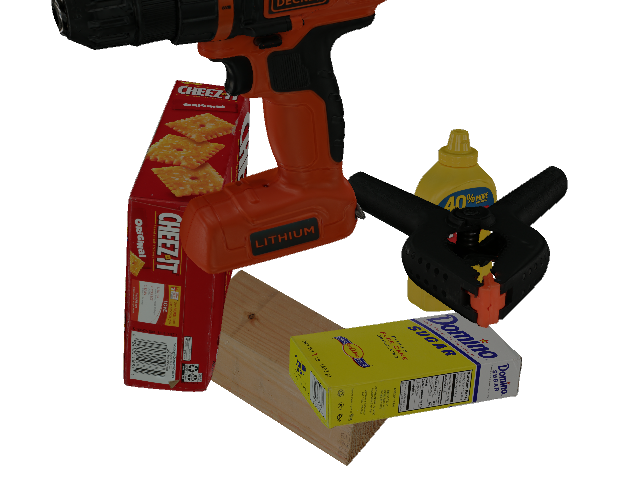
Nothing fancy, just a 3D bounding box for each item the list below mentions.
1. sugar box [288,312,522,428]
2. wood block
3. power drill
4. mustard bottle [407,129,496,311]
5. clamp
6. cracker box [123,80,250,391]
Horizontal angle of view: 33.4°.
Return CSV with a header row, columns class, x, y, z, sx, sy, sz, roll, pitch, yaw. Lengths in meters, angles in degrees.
class,x,y,z,sx,sy,sz,roll,pitch,yaw
sugar box,0.071,0.106,0.904,0.176,0.048,0.093,-9,27,-19
wood block,-0.028,0.129,1.113,0.206,0.090,0.090,29,49,22
power drill,-0.044,-0.074,0.578,0.184,0.188,0.057,-14,39,-19
mustard bottle,0.142,-0.024,1.133,0.096,0.192,0.058,-10,24,-26
clamp,0.091,-0.005,0.725,0.164,0.036,0.210,0,25,8
cracker box,-0.101,-0.010,0.842,0.072,0.164,0.213,7,30,-1
